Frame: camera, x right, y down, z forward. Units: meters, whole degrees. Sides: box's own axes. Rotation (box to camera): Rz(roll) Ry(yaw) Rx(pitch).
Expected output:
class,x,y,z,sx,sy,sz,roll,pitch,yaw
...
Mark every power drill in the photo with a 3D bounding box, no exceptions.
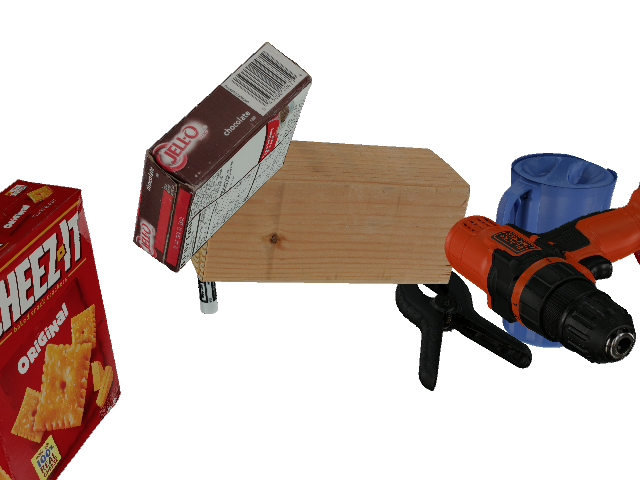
class,x,y,z,sx,sy,sz,roll,pitch,yaw
power drill,0.206,0.016,0.748,0.187,0.057,0.185,-12,28,-22

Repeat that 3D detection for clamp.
class,x,y,z,sx,sy,sz,roll,pitch,yaw
clamp,0.136,0.077,1.079,0.120,0.171,0.039,1,-45,-19

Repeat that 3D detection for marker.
class,x,y,z,sx,sy,sz,roll,pitch,yaw
marker,-0.123,0.024,1.129,0.020,0.121,0.020,-2,31,1

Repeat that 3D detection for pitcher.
class,x,y,z,sx,sy,sz,roll,pitch,yaw
pitcher,0.297,0.016,1.402,0.149,0.243,0.145,5,23,6

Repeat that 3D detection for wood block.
class,x,y,z,sx,sy,sz,roll,pitch,yaw
wood block,0.002,-0.023,0.852,0.205,0.091,0.090,2,24,-20

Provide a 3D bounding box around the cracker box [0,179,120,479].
class,x,y,z,sx,sy,sz,roll,pitch,yaw
cracker box,-0.237,0.084,0.849,0.072,0.214,0.164,7,32,18

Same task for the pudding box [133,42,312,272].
class,x,y,z,sx,sy,sz,roll,pitch,yaw
pudding box,-0.057,-0.047,0.613,0.113,0.039,0.090,-46,-11,-33

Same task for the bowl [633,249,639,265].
class,x,y,z,sx,sy,sz,roll,pitch,yaw
bowl,0.405,0.017,1.140,0.162,0.055,0.162,-3,23,1
